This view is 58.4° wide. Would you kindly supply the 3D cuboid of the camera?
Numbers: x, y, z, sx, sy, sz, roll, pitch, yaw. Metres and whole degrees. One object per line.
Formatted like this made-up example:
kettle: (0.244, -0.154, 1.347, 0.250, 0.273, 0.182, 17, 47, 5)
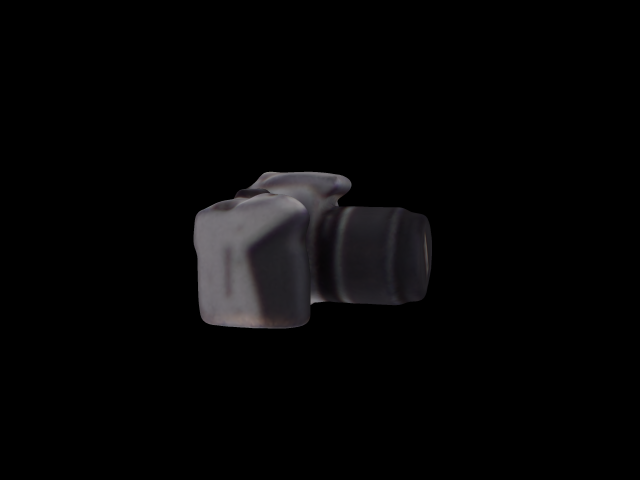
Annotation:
camera: (0.004, 0.001, 0.400, 0.136, 0.101, 0.143, 1, 4, 20)
